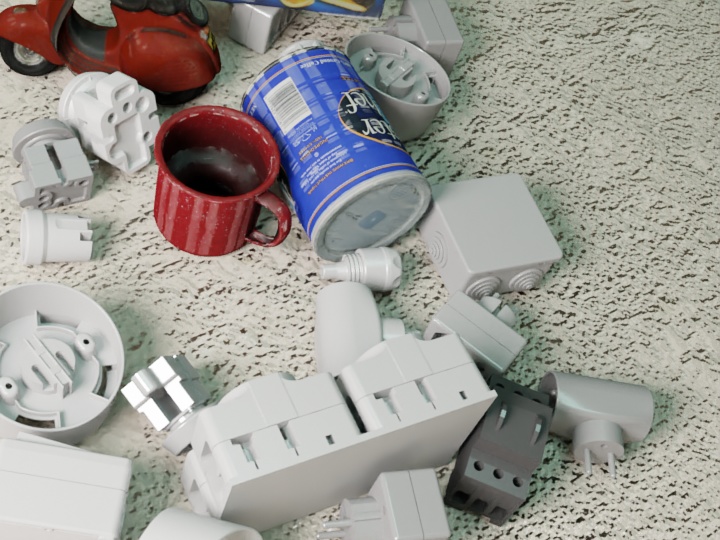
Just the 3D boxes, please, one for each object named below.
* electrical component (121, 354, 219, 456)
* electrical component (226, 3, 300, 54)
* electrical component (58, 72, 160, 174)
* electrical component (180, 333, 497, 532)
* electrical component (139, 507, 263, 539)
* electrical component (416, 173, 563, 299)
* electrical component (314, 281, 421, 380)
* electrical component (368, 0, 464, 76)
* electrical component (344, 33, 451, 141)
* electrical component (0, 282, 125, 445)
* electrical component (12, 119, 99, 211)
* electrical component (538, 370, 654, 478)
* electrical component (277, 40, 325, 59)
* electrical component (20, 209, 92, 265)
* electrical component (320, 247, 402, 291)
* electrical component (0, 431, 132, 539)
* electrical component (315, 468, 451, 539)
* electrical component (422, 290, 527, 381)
[{"bbox_3d":[-0.122,0.090,0.720,0.048,0.066,0.055,-39,82,5],"label":"electrical component"},{"bbox_3d":[-0.098,-0.251,0.977,0.076,0.047,0.083,28,52,4],"label":"electrical component"},{"bbox_3d":[-0.197,-0.121,0.840,0.057,0.078,0.058,28,49,30],"label":"electrical component"},{"bbox_3d":[-0.018,0.108,0.708,0.186,0.105,0.060,-15,61,-26],"label":"electrical component"},{"bbox_3d":[-0.103,0.190,0.629,0.064,0.099,0.099,18,51,11],"label":"electrical component"},{"bbox_3d":[0.103,-0.026,0.878,0.100,0.048,0.099,-10,59,-23],"label":"electrical component"},{"bbox_3d":[0.009,0.053,0.795,0.079,0.043,0.077,4,54,-15],"label":"electrical component"},{"bbox_3d":[0.046,-0.217,0.999,0.077,0.047,0.065,-6,58,-20],"label":"electrical component"},{"bbox_3d":[0.029,-0.163,0.943,0.099,0.064,0.099,8,54,-12],"label":"electrical component"},{"bbox_3d":[-0.206,0.065,0.706,0.099,0.064,0.099,8,53,-12],"label":"electrical component"},{"bbox_3d":[-0.234,-0.080,0.815,0.066,0.048,0.055,-17,70,-27],"label":"electrical component"},{"bbox_3d":[0.176,0.117,0.800,0.077,0.044,0.079,10,53,-10],"label":"electrical component"},{"bbox_3d":[-0.043,-0.166,0.937,0.048,0.048,0.062,-13,67,-25],"label":"electrical component"},{"bbox_3d":[-0.221,-0.023,0.782,0.046,0.040,0.040,1,55,-24],"label":"electrical component"},{"bbox_3d":[0.000,0.000,0.837,0.061,0.035,0.035,-3,56,-16],"label":"electrical component"},{"bbox_3d":[-0.192,0.140,0.658,0.096,0.061,0.061,12,53,-9],"label":"electrical component"},{"bbox_3d":[0.010,0.166,0.700,0.077,0.065,0.047,-1,56,-18],"label":"electrical component"},{"bbox_3d":[0.095,0.046,0.824,0.066,0.047,0.077,37,53,11],"label":"electrical component"}]
